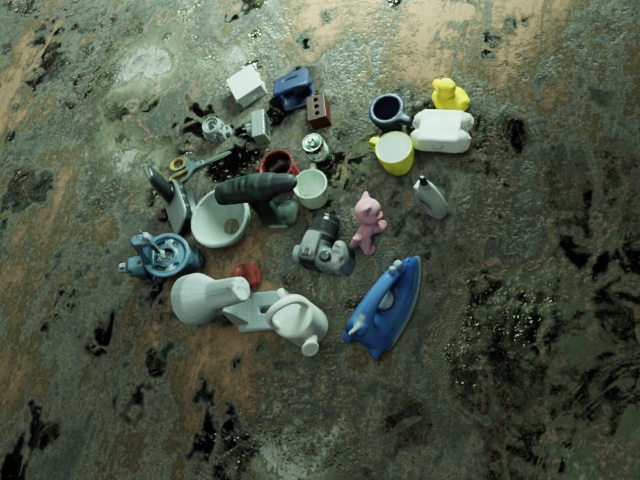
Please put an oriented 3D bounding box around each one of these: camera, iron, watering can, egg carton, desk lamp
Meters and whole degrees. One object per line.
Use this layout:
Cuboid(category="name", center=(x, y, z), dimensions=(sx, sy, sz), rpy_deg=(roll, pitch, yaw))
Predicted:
Cuboid(category="camera", center=(0.013, 0.005, 1.378), dimensions=(0.142, 0.101, 0.137), rpy_deg=(10, 73, 23))
Cuboid(category="iron", center=(0.141, 0.125, 1.262), dimensions=(0.118, 0.142, 0.258), rpy_deg=(27, 80, 27))
Cuboid(category="watering can", center=(-0.052, 0.178, 1.279), dimensions=(0.172, 0.194, 0.101), rpy_deg=(33, 83, 27))
Cuboid(category="egg carton", center=(0.297, -0.264, 1.402), dimensions=(0.150, 0.069, 0.107), rpy_deg=(6, 72, 22))
Cuboid(category="desk lamp", center=(-0.210, 0.143, 1.338), dimensions=(0.202, 0.214, 0.118), rpy_deg=(-8, 67, 17))

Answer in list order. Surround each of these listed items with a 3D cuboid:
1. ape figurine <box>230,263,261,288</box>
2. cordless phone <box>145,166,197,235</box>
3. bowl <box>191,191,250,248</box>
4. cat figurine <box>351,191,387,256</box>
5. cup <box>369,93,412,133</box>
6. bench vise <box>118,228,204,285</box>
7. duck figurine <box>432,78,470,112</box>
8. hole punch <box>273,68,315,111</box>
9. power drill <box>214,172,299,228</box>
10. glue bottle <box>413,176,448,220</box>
Cuboid(category="ape figurine", center=(-0.189, 0.087, 1.422), dimensions=(0.077, 0.092, 0.076), rpy_deg=(30, 82, 27))
Cuboid(category="cordless phone", center=(-0.404, -0.107, 1.523), dimensions=(0.094, 0.185, 0.147), rpy_deg=(-32, 62, 5))
Cuboid(category="bowl", center=(-0.249, -0.047, 1.507), dimensions=(0.167, 0.075, 0.167), rpy_deg=(-7, 67, 17))
Cuboid(category="cat figurine", center=(0.108, -0.043, 1.354), dimensions=(0.067, 0.118, 0.128), rpy_deg=(20, 77, 25))
Cuboid(category="cup", center=(0.187, -0.302, 1.442), dimensions=(0.117, 0.095, 0.092), rpy_deg=(31, 82, 27))
Cuboid(category="bench vise", center=(-0.429, 0.052, 1.449), dimensions=(0.207, 0.220, 0.121), rpy_deg=(-31, 62, 6))
Cuboid(category="duck figurine", center=(0.322, -0.364, 1.424), dimensions=(0.104, 0.086, 0.077), rpy_deg=(38, 85, 28))
Cuboid(category="hole punch", center=(-0.077, -0.427, 1.587), dimensions=(0.108, 0.091, 0.101), rpy_deg=(-17, 65, 13))
Cuboid(category="power drill", center=(-0.131, -0.102, 1.411), dimensions=(0.229, 0.209, 0.075), rpy_deg=(-2, 69, 19))
Cuboid(category="glue bottle", center=(0.244, -0.105, 1.299), dimensions=(0.078, 0.173, 0.037), rpy_deg=(34, 84, 28))
